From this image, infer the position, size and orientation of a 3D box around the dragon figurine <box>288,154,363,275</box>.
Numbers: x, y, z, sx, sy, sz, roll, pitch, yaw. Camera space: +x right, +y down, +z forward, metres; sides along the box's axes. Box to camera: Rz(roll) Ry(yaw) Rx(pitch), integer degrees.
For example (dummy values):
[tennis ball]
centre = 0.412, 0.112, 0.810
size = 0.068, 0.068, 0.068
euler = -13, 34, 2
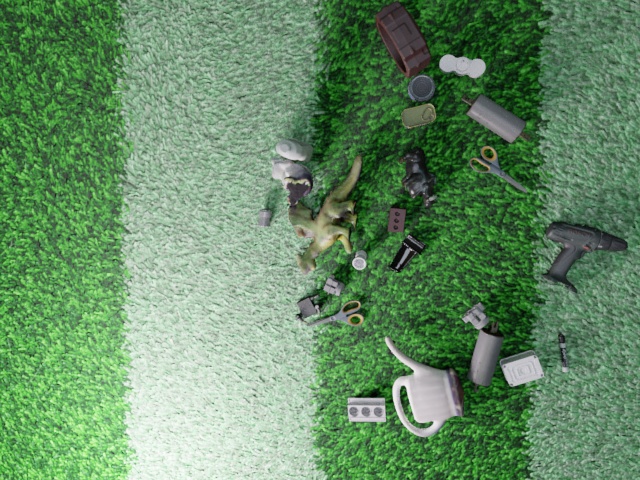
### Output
[dragon figurine]
centre = 0.005, -0.085, 1.685
size = 0.243, 0.122, 0.411
euler = 8, 87, 17

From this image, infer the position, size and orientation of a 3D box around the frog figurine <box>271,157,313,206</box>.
[frog figurine]
centre = -0.091, -0.213, 1.681
size = 0.122, 0.135, 0.163
euler = -30, 47, 8

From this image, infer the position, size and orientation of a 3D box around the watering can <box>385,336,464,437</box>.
[watering can]
centre = 0.340, 0.464, 1.665
size = 0.224, 0.104, 0.347
euler = -13, 93, 9
